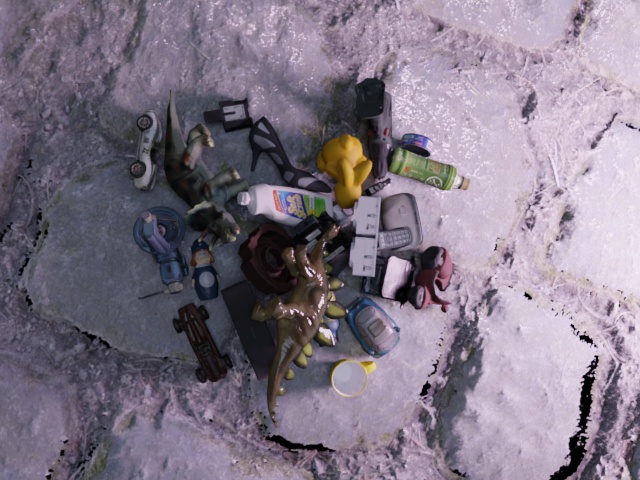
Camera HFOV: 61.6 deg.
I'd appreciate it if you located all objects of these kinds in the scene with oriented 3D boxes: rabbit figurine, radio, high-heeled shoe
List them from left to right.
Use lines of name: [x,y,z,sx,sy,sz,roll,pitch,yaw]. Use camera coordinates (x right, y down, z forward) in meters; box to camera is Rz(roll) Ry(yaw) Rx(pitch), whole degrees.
radio: [-0.164,0.213,1.296,0.073,0.131,0.229,-22,88,-10]
high-heeled shoe: [-0.070,-0.213,1.358,0.249,0.086,0.145,19,96,8]
rabbit figurine: [0.073,-0.166,1.345,0.122,0.162,0.173,1,81,-18]

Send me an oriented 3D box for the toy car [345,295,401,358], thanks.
toy car: [0.139,0.220,1.354,0.109,0.103,0.161,-36,93,-10]

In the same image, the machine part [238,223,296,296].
machine part: [-0.117,0.049,1.310,0.179,0.056,0.179,25,49,-34]

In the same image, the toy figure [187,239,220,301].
toy figure: [-0.287,0.071,1.331,0.064,0.058,0.154,-6,84,-48]

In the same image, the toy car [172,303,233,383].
toy car: [-0.289,0.253,1.318,0.089,0.053,0.202,-25,90,-6]

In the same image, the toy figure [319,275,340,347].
toy figure: [0.007,0.174,1.350,0.089,0.082,0.180,-16,84,-17]

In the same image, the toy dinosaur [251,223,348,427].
toy dinosaur: [-0.046,0.178,1.220,0.198,0.105,0.471,32,76,-26]

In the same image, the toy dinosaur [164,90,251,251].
toy dinosaur: [-0.307,-0.155,1.318,0.192,0.131,0.405,-38,82,0]

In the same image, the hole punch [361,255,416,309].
hole punch: [0.176,0.098,1.385,0.115,0.092,0.142,19,79,-37]

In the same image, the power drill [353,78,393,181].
power drill: [0.143,-0.289,1.346,0.086,0.207,0.232,-1,73,21]

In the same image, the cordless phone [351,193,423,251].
cordless phone: [0.164,-0.038,1.384,0.184,0.089,0.146,-10,87,-7]

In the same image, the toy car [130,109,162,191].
toy car: [-0.425,-0.222,1.324,0.056,0.073,0.201,7,85,-4]

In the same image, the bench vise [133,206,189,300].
bench vise: [-0.370,0.009,1.241,0.129,0.240,0.223,-3,70,-3]

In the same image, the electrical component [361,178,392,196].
electrical component: [0.141,-0.132,1.400,0.094,0.063,0.021,-28,90,-7]

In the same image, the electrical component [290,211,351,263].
electrical component: [-0.003,-0.004,1.316,0.115,0.058,0.134,-36,135,5]

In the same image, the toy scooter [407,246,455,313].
toy scooter: [0.304,0.114,1.396,0.135,0.075,0.184,38,67,-26]

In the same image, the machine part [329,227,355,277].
machine part: [0.060,0.040,1.389,0.084,0.039,0.139,41,80,-9]

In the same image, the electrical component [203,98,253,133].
electrical component: [-0.234,-0.314,1.371,0.119,0.048,0.074,-15,87,-8]
